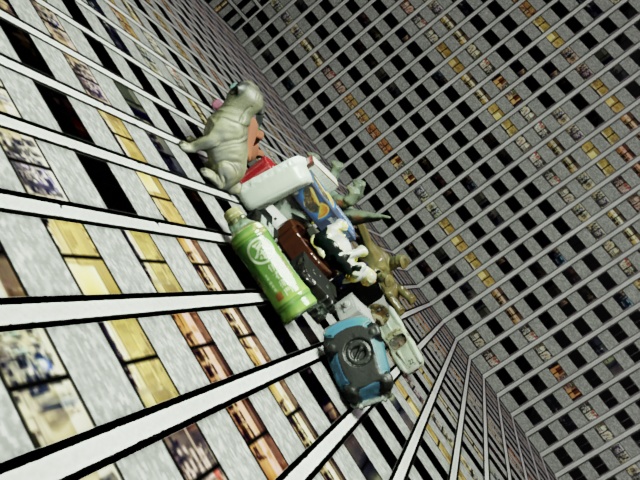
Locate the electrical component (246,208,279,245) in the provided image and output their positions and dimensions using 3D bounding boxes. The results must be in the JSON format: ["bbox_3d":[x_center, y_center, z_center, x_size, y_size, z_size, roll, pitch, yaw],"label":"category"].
[{"bbox_3d":[-0.122,-0.023,1.072,0.074,0.048,0.119,48,11,-24],"label":"electrical component"}]

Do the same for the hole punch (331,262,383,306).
[{"bbox_3d":[0.081,0.105,1.312,0.092,0.142,0.115,65,2,41],"label":"hole punch"}]

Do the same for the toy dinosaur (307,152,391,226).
[{"bbox_3d":[0.024,-0.106,1.485,0.131,0.192,0.405,3,34,-37],"label":"toy dinosaur"}]

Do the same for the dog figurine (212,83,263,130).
[{"bbox_3d":[-0.214,-0.312,1.475,0.191,0.108,0.219,45,17,-49],"label":"dog figurine"}]

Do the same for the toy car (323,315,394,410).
[{"bbox_3d":[0.074,0.225,0.972,0.102,0.109,0.162,72,-3,-64],"label":"toy car"}]

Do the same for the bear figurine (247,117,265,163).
[{"bbox_3d":[-0.199,-0.220,1.279,0.120,0.132,0.195,19,-21,0],"label":"bear figurine"}]

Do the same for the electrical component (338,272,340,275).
[{"bbox_3d":[0.075,0.114,1.463,0.102,0.045,0.078,47,11,-27],"label":"electrical component"}]

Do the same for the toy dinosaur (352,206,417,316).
[{"bbox_3d":[0.170,0.078,1.624,0.199,0.105,0.470,23,-41,48],"label":"toy dinosaur"}]

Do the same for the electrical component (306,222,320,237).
[{"bbox_3d":[-0.003,-0.004,1.294,0.063,0.021,0.094,40,13,-54],"label":"electrical component"}]

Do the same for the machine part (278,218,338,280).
[{"bbox_3d":[-0.032,0.030,1.260,0.179,0.056,0.179,50,10,-12],"label":"machine part"}]

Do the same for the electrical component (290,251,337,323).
[{"bbox_3d":[-0.020,0.091,1.114,0.114,0.058,0.134,51,11,-19],"label":"electrical component"}]

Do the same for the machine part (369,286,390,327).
[{"bbox_3d":[0.142,0.169,1.486,0.079,0.079,0.243,49,12,-19],"label":"machine part"}]

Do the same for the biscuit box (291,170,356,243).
[{"bbox_3d":[0.010,-0.070,1.304,0.202,0.063,0.059,51,21,-26],"label":"biscuit box"}]

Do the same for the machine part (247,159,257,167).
[{"bbox_3d":[-0.167,-0.195,1.467,0.138,0.039,0.084,46,21,-40],"label":"machine part"}]

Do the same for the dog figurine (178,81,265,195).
[{"bbox_3d":[-0.166,-0.208,1.102,0.172,0.190,0.121,49,12,-26],"label":"dog figurine"}]

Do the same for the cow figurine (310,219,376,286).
[{"bbox_3d":[0.054,0.042,1.214,0.098,0.068,0.167,-27,75,-37],"label":"cow figurine"}]

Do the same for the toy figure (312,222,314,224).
[{"bbox_3d":[-0.069,-0.108,1.444,0.180,0.089,0.082,56,24,19],"label":"toy figure"}]

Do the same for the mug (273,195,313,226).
[{"bbox_3d":[-0.075,-0.072,1.322,0.110,0.080,0.107,30,3,33],"label":"mug"}]

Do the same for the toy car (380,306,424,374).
[{"bbox_3d":[0.211,0.269,1.460,0.056,0.073,0.202,39,18,-53],"label":"toy car"}]
